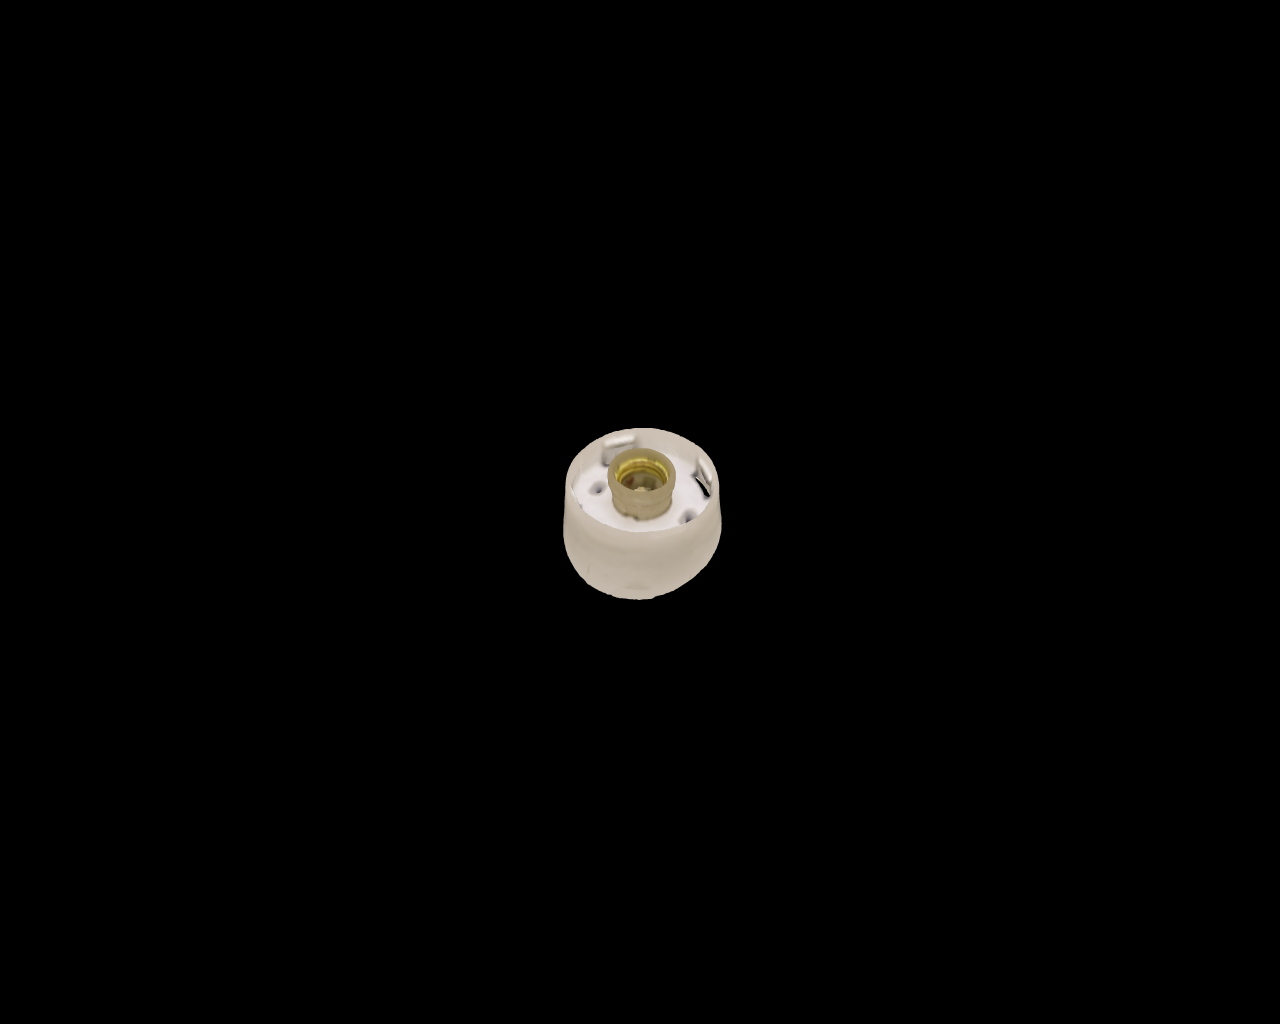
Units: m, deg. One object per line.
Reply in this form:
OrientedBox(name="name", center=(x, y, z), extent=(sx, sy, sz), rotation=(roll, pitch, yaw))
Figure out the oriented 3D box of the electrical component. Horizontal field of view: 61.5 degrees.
OrientedBox(name="electrical component", center=(0.001, -0.003, 0.650), extent=(0.099, 0.099, 0.064), rotation=(0, -44, 0))
